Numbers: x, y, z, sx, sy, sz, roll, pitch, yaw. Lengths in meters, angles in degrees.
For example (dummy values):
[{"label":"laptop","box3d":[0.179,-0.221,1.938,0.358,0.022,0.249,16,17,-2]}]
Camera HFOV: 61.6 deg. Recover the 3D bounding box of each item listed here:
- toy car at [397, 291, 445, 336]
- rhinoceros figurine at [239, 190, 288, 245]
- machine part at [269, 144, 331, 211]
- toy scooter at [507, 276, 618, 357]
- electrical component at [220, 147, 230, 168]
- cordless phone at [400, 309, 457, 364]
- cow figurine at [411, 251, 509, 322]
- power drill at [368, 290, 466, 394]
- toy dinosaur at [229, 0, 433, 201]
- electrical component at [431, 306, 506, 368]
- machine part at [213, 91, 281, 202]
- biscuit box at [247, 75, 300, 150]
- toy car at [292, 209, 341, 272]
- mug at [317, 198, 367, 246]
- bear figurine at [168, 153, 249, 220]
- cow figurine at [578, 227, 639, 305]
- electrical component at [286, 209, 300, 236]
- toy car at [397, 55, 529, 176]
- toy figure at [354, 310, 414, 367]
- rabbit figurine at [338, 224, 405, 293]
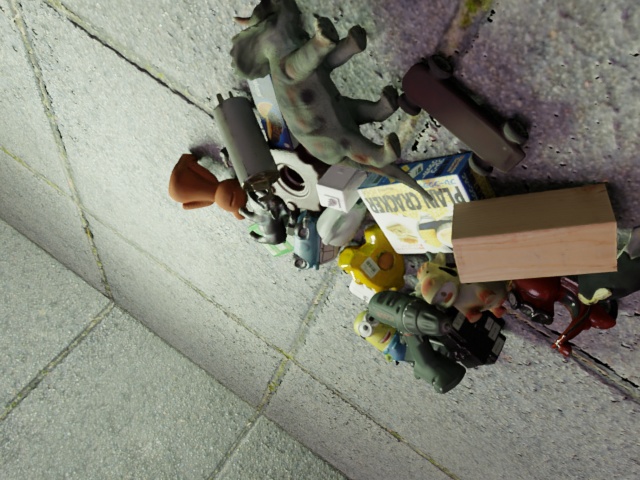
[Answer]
[{"label":"toy car","box3d":[0.191,0.155,1.131,0.073,0.056,0.201,46,158,1]},{"label":"rhinoceros figurine","box3d":[-0.120,-0.065,1.213,0.112,0.073,0.190,22,139,30]},{"label":"machine part","box3d":[-0.046,-0.133,1.076,0.180,0.056,0.179,26,146,19]},{"label":"toy scooter","box3d":[0.379,0.111,0.871,0.184,0.135,0.075,30,150,17]},{"label":"electrical component","box3d":[-0.165,-0.172,1.161,0.102,0.045,0.078,41,151,-5]},{"label":"cordless phone","box3d":[0.246,0.198,1.206,0.147,0.089,0.184,14,130,37]},{"label":"cow figurine","box3d":[0.249,0.079,0.940,0.127,0.195,0.085,46,122,38]},{"label":"power drill","box3d":[0.190,0.186,0.989,0.207,0.086,0.232,52,164,-27]},{"label":"toy dinosaur","box3d":[0.005,-0.199,0.803,0.192,0.131,0.404,-12,115,40]},{"label":"electrical component","box3d":[0.304,0.186,1.071,0.134,0.115,0.058,43,152,-3]},{"label":"machine part","box3d":[-0.139,-0.181,1.014,0.243,0.079,0.079,66,154,17]},{"label":"biscuit box","box3d":[-0.078,-0.256,0.939,0.063,0.059,0.202,18,144,31]},{"label":"toy car","box3d":[-0.002,-0.004,1.175,0.103,0.109,0.161,11,134,3]},{"label":"mug","box3d":[0.043,-0.044,1.061,0.081,0.109,0.107,40,137,7]},{"label":"bear figurine","box3d":[-0.253,-0.126,1.279,0.196,0.132,0.120,9,110,-5]},{"label":"cow figurine","box3d":[0.438,0.037,0.746,0.068,0.098,0.167,47,150,-1]},{"label":"electrical component","box3d":[-0.058,-0.046,1.199,0.021,0.063,0.094,12,158,-1]},{"label":"toy car","box3d":[0.202,-0.174,0.758,0.202,0.053,0.089,39,134,1]},{"label":"toy figure","box3d":[0.165,0.245,1.336,0.180,0.082,0.089,34,148,3]},{"label":"rabbit figurine","box3d":[0.108,0.047,1.128,0.162,0.122,0.173,39,165,-20]}]
